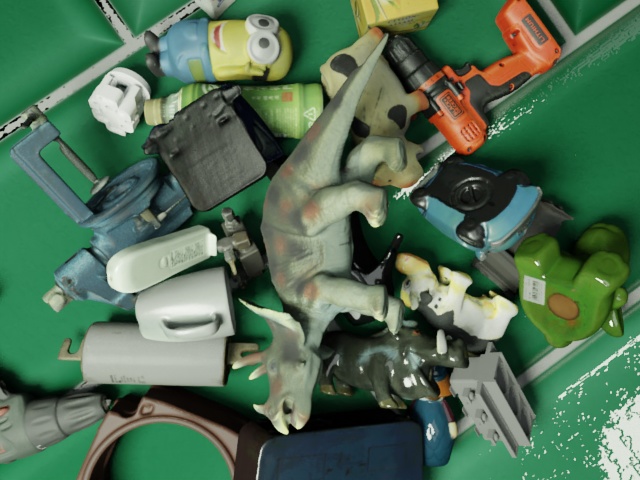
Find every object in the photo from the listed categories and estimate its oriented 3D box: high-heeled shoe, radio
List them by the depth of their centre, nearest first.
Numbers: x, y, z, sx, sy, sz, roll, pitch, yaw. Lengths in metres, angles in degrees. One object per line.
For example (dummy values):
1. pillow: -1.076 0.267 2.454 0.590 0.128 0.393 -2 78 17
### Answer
1. radio: 0.014 0.277 0.636 0.229 0.073 0.131 4 87 -29
2. high-heeled shoe: -0.001 -0.002 0.701 0.249 0.086 0.145 36 118 16

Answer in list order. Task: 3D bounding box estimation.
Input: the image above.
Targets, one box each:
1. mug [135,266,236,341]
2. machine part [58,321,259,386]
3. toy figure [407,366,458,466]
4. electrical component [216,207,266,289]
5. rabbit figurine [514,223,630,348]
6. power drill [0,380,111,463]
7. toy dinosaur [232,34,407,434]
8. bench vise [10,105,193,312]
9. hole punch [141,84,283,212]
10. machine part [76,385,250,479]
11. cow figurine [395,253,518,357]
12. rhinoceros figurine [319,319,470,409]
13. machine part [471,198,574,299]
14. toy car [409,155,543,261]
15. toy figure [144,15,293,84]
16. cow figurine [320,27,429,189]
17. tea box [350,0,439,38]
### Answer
1. mug: -0.155 0.085 0.617 0.107 0.110 0.080 -10 117 -4
2. machine part: -0.198 0.141 0.666 0.243 0.079 0.079 3 88 -4
3. toy figure: 0.141 0.208 0.693 0.064 0.058 0.154 0 88 2
4. electrical component: -0.101 0.015 0.669 0.045 0.102 0.078 -30 68 -11
5. rabbit figurine: 0.340 0.050 0.668 0.170 0.121 0.158 -33 117 -33
6. power drill: -0.400 0.172 0.660 0.232 0.086 0.207 -26 97 -3
7. toy dinosaur: -0.006 -0.005 0.596 0.192 0.131 0.404 3 95 20
8. bench vise: -0.270 -0.039 0.627 0.223 0.129 0.240 -41 120 -11
9. hole punch: -0.117 -0.111 0.634 0.142 0.092 0.115 -27 101 21
10. machine part: -0.186 0.295 0.659 0.201 0.087 0.201 23 88 -1
11. cow figurine: 0.161 0.084 0.695 0.167 0.068 0.098 27 93 -2
12. rhinoceros figurine: 0.085 0.149 0.659 0.190 0.073 0.112 -4 69 28
13. machine part: 0.271 0.003 0.716 0.084 0.039 0.139 43 88 3
14. toy car: 0.195 -0.032 0.675 0.109 0.162 0.102 -48 133 -12
15. toy figure: -0.125 -0.239 0.681 0.180 0.089 0.082 -4 101 5
16. cow figurine: 0.069 -0.152 0.686 0.127 0.085 0.195 -33 93 -9
17. tea box: 0.082 -0.357 0.700 0.098 0.068 0.169 -16 88 -3
